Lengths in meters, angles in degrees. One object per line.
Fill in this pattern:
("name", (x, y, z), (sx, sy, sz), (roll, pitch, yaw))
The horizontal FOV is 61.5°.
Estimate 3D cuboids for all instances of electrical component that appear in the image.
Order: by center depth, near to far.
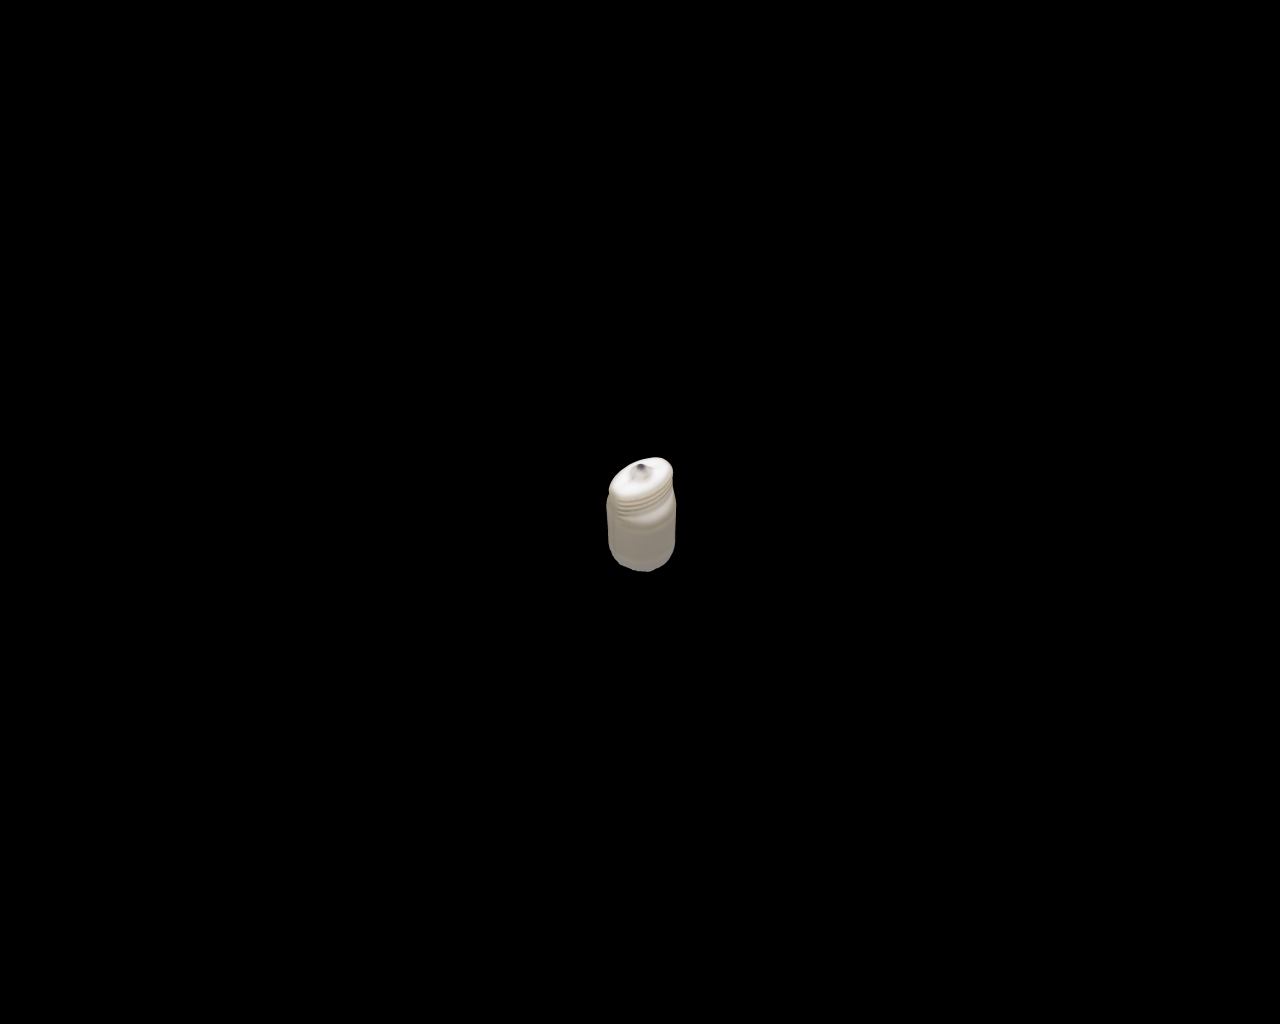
("electrical component", (0.001, -0.003, 0.650), (0.043, 0.043, 0.080), (0, -38, 0))
